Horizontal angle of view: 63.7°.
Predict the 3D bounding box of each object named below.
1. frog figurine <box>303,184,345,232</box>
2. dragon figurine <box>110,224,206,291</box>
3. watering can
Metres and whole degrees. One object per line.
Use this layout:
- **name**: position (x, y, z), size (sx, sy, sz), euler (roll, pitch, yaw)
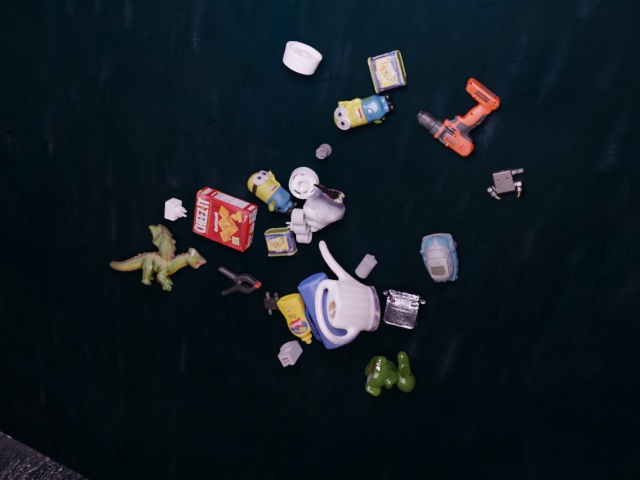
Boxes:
- **frog figurine**: position (0.005, -0.083, 1.645), size (0.125, 0.137, 0.156), euler (51, 125, 41)
- **dragon figurine**: position (-0.635, 0.055, 1.999), size (0.411, 0.123, 0.241), euler (16, 99, 13)
- **watering can**: position (0.088, 0.173, 1.694), size (0.224, 0.355, 0.102), euler (11, 151, -22)
